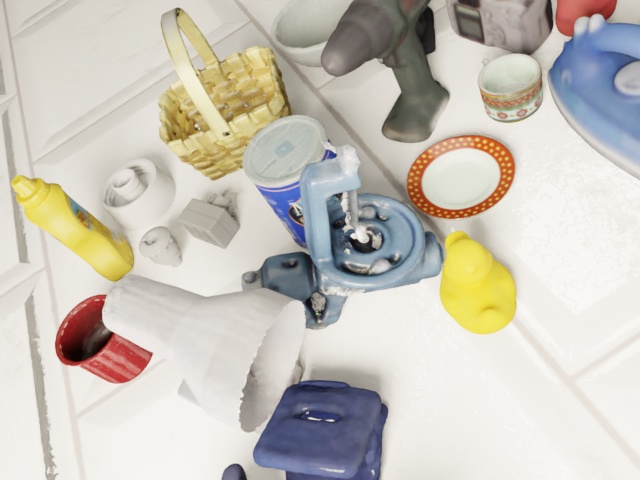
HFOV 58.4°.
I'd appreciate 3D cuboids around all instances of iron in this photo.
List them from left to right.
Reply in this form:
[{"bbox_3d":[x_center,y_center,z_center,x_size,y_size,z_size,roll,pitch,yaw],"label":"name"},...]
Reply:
[{"bbox_3d":[0.332,-0.171,0.605,0.118,0.142,0.257,-37,50,-3],"label":"iron"}]

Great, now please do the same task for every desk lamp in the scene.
[{"bbox_3d":[-0.096,0.112,0.554,0.202,0.214,0.118,11,62,30],"label":"desk lamp"}]

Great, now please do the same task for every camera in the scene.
[{"bbox_3d":[0.263,-0.346,0.787,0.137,0.101,0.142,-45,51,-10],"label":"camera"}]

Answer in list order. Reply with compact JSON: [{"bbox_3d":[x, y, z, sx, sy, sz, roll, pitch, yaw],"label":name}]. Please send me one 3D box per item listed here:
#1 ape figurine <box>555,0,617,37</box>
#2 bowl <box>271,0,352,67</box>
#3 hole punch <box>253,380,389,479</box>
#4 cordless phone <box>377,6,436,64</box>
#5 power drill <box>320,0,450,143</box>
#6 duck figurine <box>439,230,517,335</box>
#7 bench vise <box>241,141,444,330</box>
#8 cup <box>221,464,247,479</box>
[{"bbox_3d":[0.337,-0.318,0.739,0.076,0.092,0.077,-34,50,-1],"label":"ape figurine"},{"bbox_3d":[0.011,-0.329,0.907,0.167,0.075,0.167,-12,53,17],"label":"bowl"},{"bbox_3d":[0.002,0.180,0.541,0.108,0.091,0.101,-2,56,23],"label":"hole punch"},{"bbox_3d":[0.102,-0.360,0.815,0.094,0.186,0.147,-13,53,16],"label":"cordless phone"},{"bbox_3d":[0.094,-0.223,0.707,0.075,0.209,0.230,14,64,32],"label":"power drill"},{"bbox_3d":[0.154,0.037,0.576,0.077,0.086,0.104,-22,51,9],"label":"duck figurine"},{"bbox_3d":[0.010,0.010,0.573,0.207,0.220,0.121,-34,50,-1],"label":"bench vise"},{"bbox_3d":[-0.067,0.268,0.508,0.091,0.095,0.117,-12,53,17],"label":"cup"}]
